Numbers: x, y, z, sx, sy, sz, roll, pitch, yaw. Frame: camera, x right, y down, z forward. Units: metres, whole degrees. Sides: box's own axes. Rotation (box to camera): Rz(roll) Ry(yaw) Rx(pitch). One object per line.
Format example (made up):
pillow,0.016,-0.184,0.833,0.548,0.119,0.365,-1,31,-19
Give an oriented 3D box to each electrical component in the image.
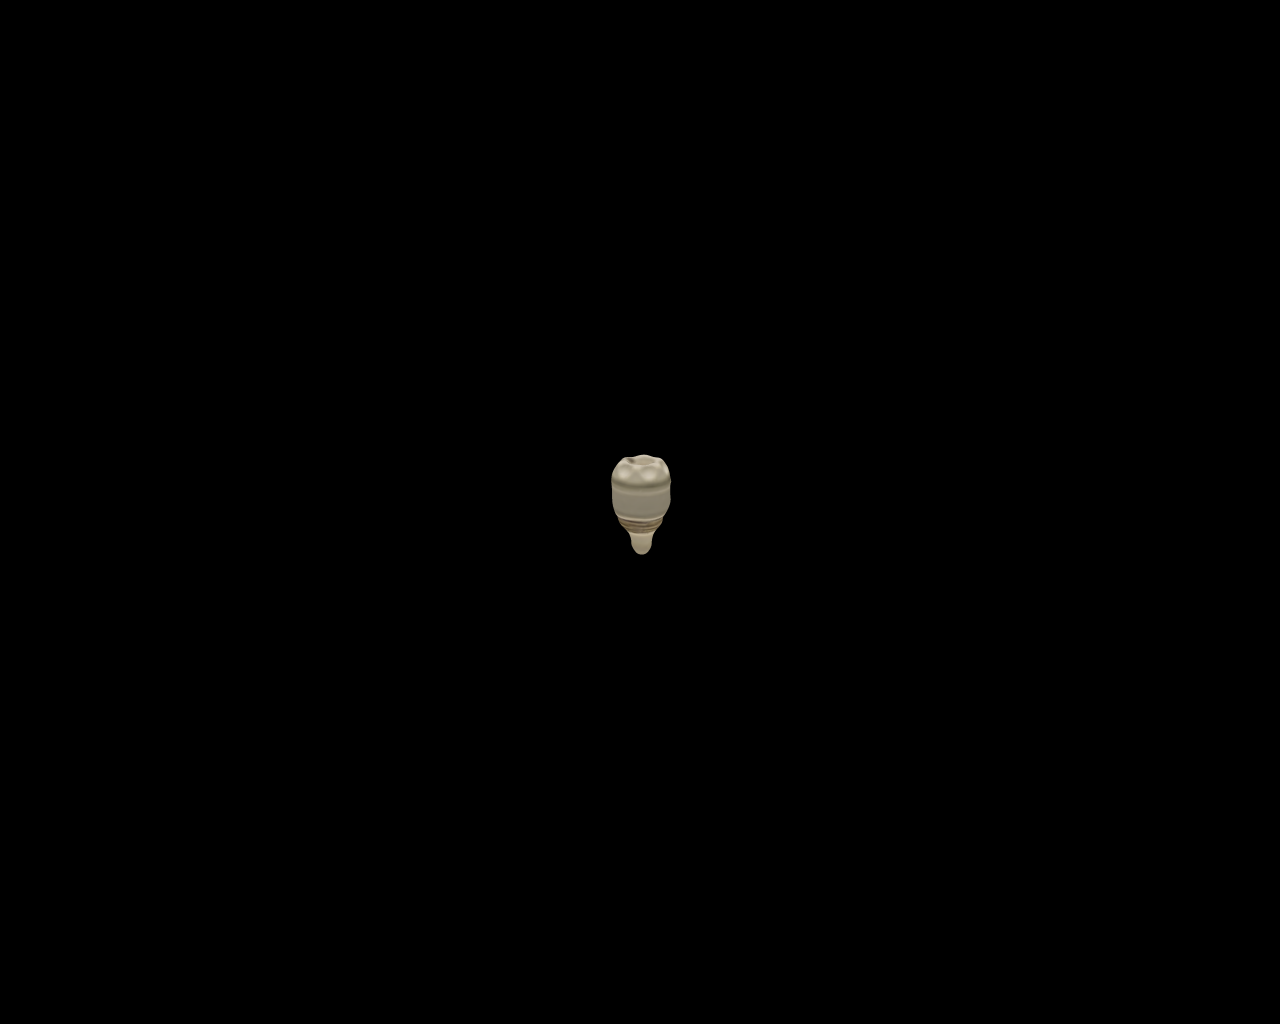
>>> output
electrical component,0.001,-0.003,0.650,0.035,0.061,0.035,0,20,0
